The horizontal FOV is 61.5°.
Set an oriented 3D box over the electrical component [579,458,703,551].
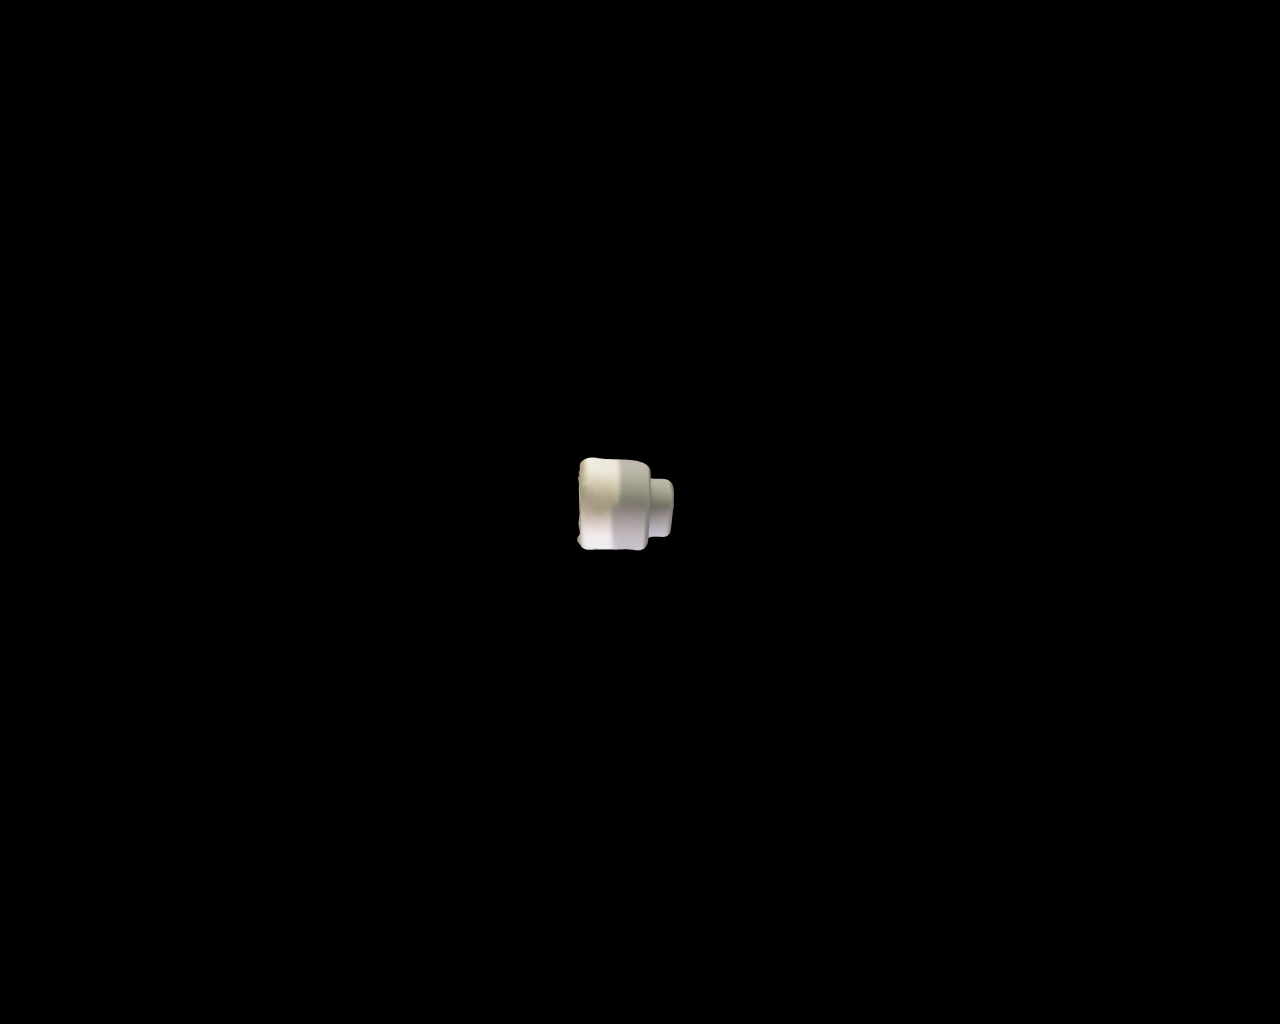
[{"bbox_3d":[0.001,-0.003,0.650,0.074,0.052,0.138,0,-2,-4],"label":"electrical component"}]
